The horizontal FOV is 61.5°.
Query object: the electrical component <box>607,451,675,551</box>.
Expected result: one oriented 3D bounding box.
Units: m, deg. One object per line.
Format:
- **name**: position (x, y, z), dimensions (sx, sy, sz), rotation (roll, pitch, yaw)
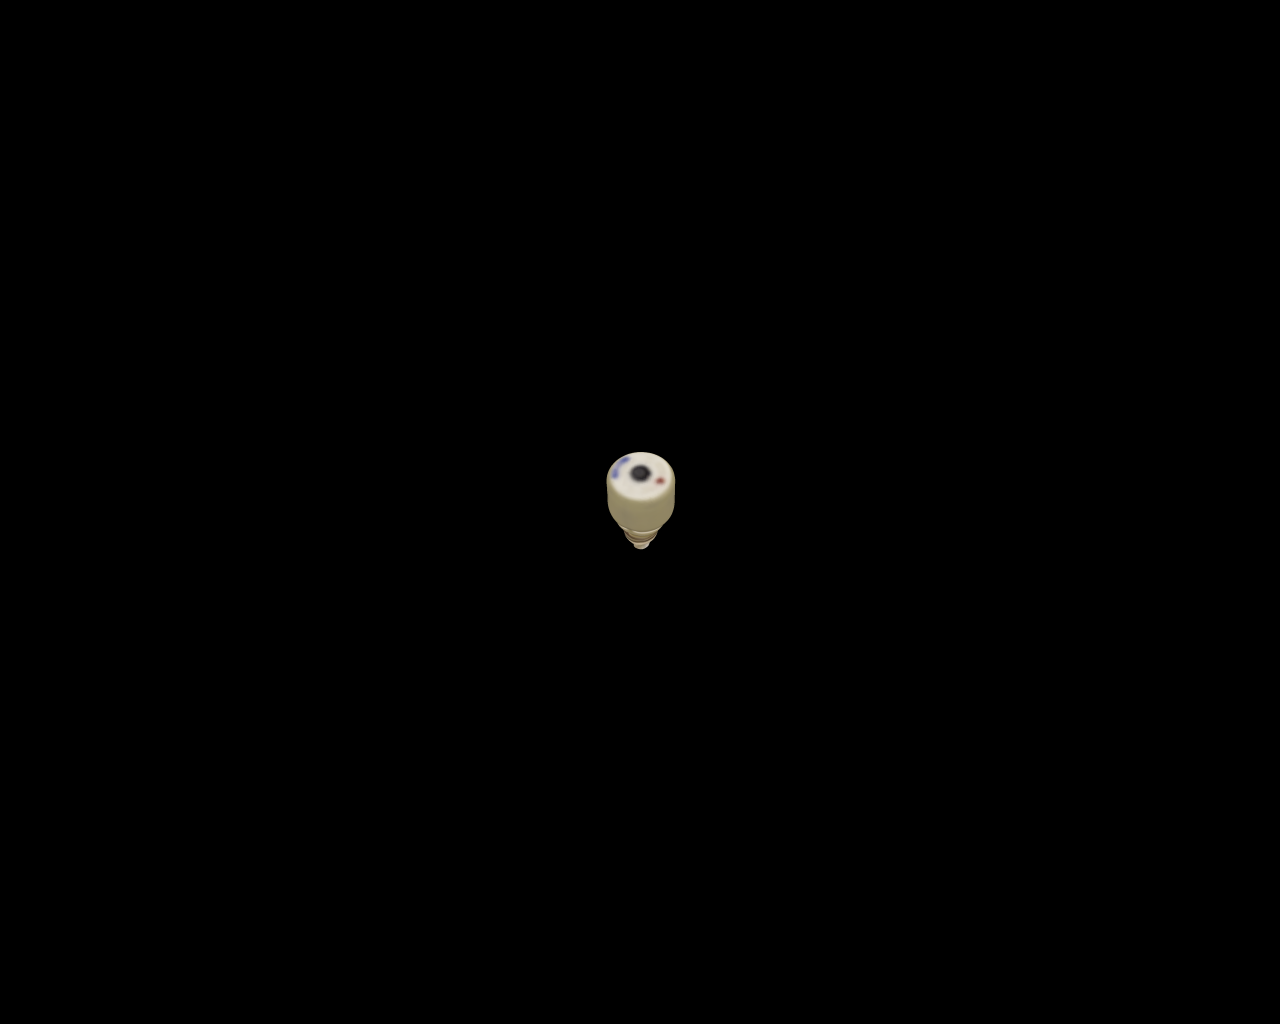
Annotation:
- **electrical component**: position (0.001, -0.003, 0.650), dimensions (0.040, 0.040, 0.078), rotation (0, -36, 0)
